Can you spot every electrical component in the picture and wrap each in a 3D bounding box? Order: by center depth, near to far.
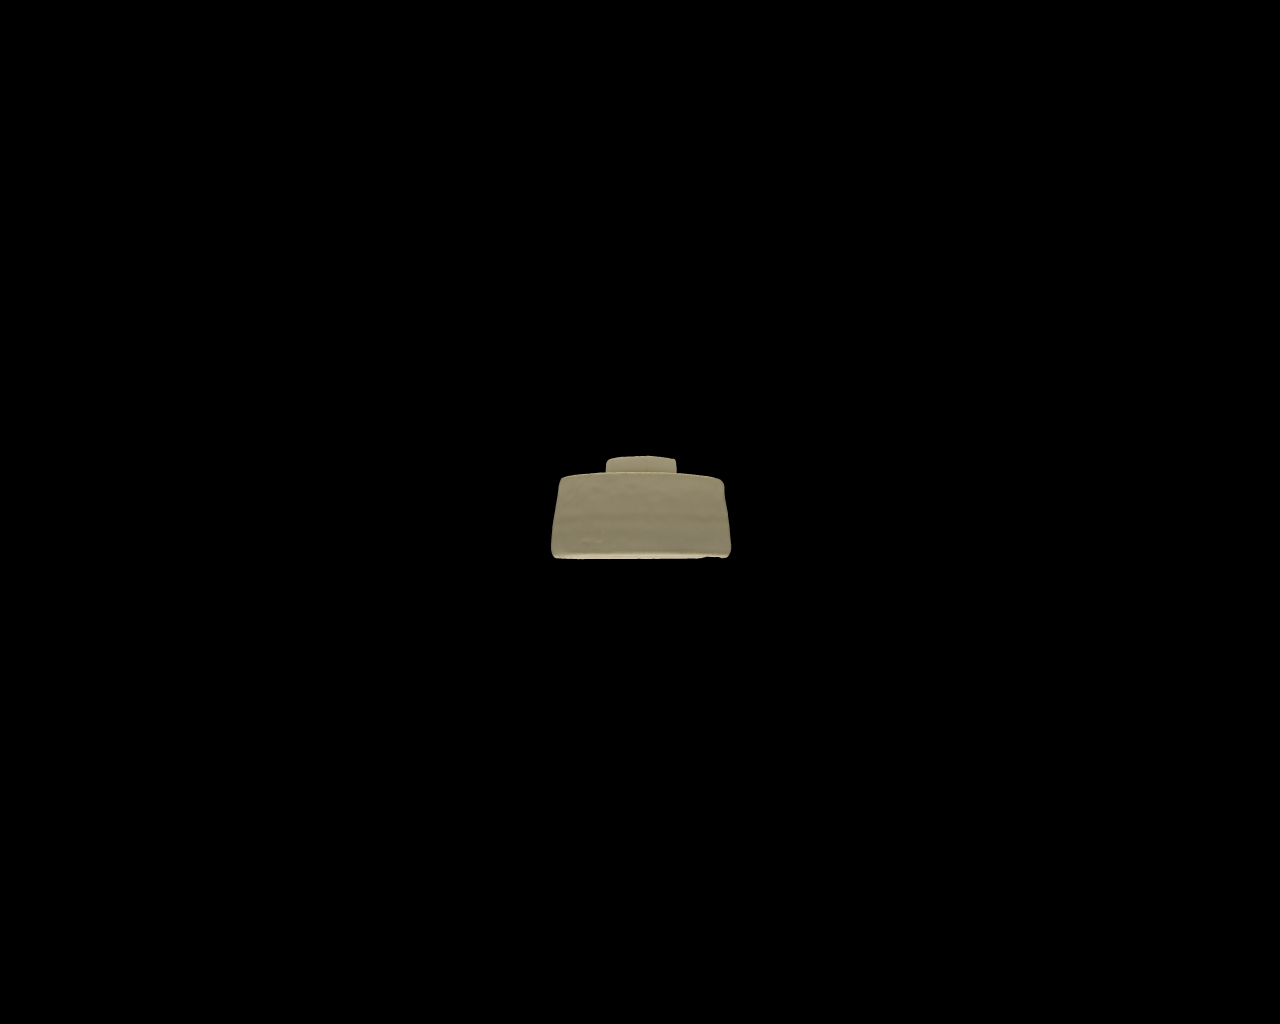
[{"bbox_3d":[0.001,-0.003,0.650,0.108,0.060,0.108,0,-3,0],"label":"electrical component"}]
